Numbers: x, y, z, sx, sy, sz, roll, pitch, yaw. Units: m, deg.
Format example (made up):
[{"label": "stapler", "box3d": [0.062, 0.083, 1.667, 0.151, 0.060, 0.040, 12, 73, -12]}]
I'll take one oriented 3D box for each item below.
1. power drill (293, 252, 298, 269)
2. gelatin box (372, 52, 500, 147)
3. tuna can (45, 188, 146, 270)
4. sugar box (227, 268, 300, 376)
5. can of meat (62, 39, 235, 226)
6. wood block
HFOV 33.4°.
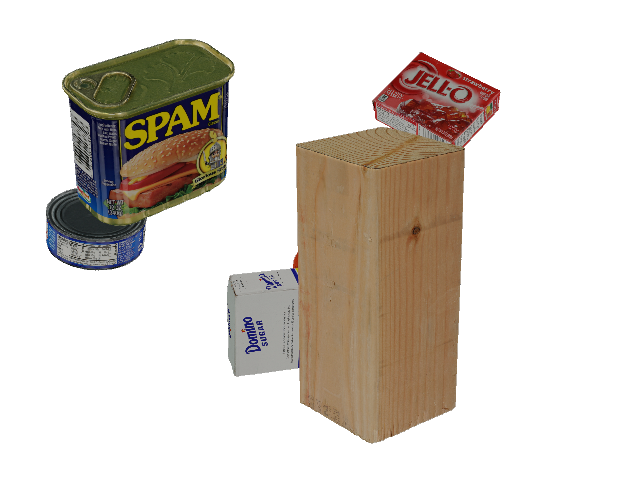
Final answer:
[{"label": "power drill", "box3d": [0.058, 0.059, 1.235, 0.187, 0.057, 0.184, -2, 28, -1]}, {"label": "gelatin box", "box3d": [0.103, -0.121, 0.950, 0.089, 0.073, 0.030, 32, -25, 25]}, {"label": "tuna can", "box3d": [-0.194, -0.011, 0.926, 0.086, 0.034, 0.086, 7, 32, -5]}, {"label": "sugar box", "box3d": [0.001, 0.071, 1.012, 0.176, 0.093, 0.048, -4, 29, -12]}, {"label": "can of meat", "box3d": [-0.104, -0.067, 0.660, 0.101, 0.084, 0.057, -25, 47, -33]}, {"label": "wood block", "box3d": [0.043, 0.030, 0.791, 0.090, 0.206, 0.090, -15, 24, -37]}]
